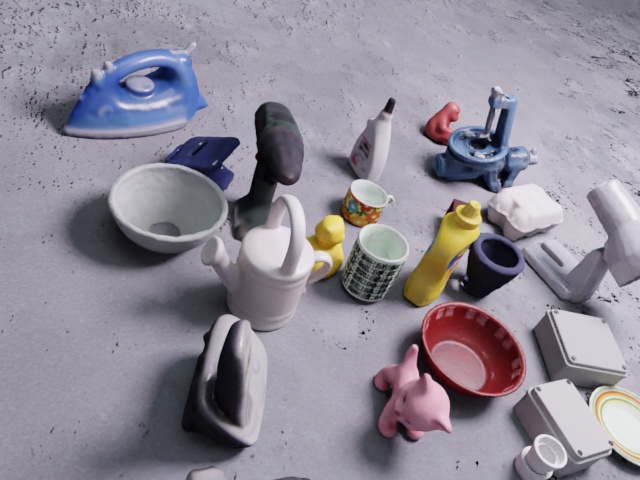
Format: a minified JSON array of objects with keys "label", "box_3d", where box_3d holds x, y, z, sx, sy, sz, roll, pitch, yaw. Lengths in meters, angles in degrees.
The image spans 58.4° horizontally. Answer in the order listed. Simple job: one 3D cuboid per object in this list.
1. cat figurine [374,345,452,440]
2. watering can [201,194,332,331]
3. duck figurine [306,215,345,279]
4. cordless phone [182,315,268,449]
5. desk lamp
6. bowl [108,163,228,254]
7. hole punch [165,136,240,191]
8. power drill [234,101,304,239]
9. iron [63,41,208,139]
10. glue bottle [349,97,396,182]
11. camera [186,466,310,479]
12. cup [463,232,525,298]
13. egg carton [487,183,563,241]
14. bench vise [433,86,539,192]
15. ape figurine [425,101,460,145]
[{"label":"cat figurine","box_3d":[0.120,0.193,0.719,0.067,0.117,0.127,10,43,-13]},{"label":"watering can","box_3d":[-0.065,0.027,0.757,0.173,0.194,0.100,-19,55,-36]},{"label":"duck figurine","box_3d":[0.008,0.003,0.895,0.077,0.086,0.105,26,42,5]},{"label":"cordless phone","box_3d":[-0.091,0.132,0.643,0.094,0.185,0.147,12,42,-11]},{"label":"desk lamp","box_3d":[0.489,0.015,0.991,0.118,0.213,0.202,-12,51,-32]},{"label":"bowl","box_3d":[-0.224,-0.035,0.844,0.167,0.074,0.167,12,42,-11]},{"label":"hole punch","box_3d":[-0.196,-0.131,0.944,0.101,0.091,0.109,24,41,2]},{"label":"power drill","box_3d":[-0.075,-0.097,0.871,0.076,0.208,0.229,6,44,-17]},{"label":"iron","box_3d":[-0.320,-0.267,0.996,0.259,0.141,0.118,-27,60,-40]},{"label":"glue bottle","box_3d":[0.106,-0.193,1.076,0.037,0.173,0.078,-12,51,-32]},{"label":"camera","box_3d":[-0.061,0.287,0.556,0.137,0.101,0.143,-1,47,-24]},{"label":"cup","box_3d":[0.269,0.042,0.959,0.092,0.095,0.117,-26,60,-40]},{"label":"egg carton","box_3d":[0.408,-0.057,1.141,0.151,0.069,0.107,-13,52,-33]},{"label":"bench vise","box_3d":[0.357,-0.210,1.166,0.208,0.219,0.121,-6,49,-28]},{"label":"ape figurine","box_3d":[0.285,-0.269,1.293,0.076,0.092,0.078,25,42,3]}]
